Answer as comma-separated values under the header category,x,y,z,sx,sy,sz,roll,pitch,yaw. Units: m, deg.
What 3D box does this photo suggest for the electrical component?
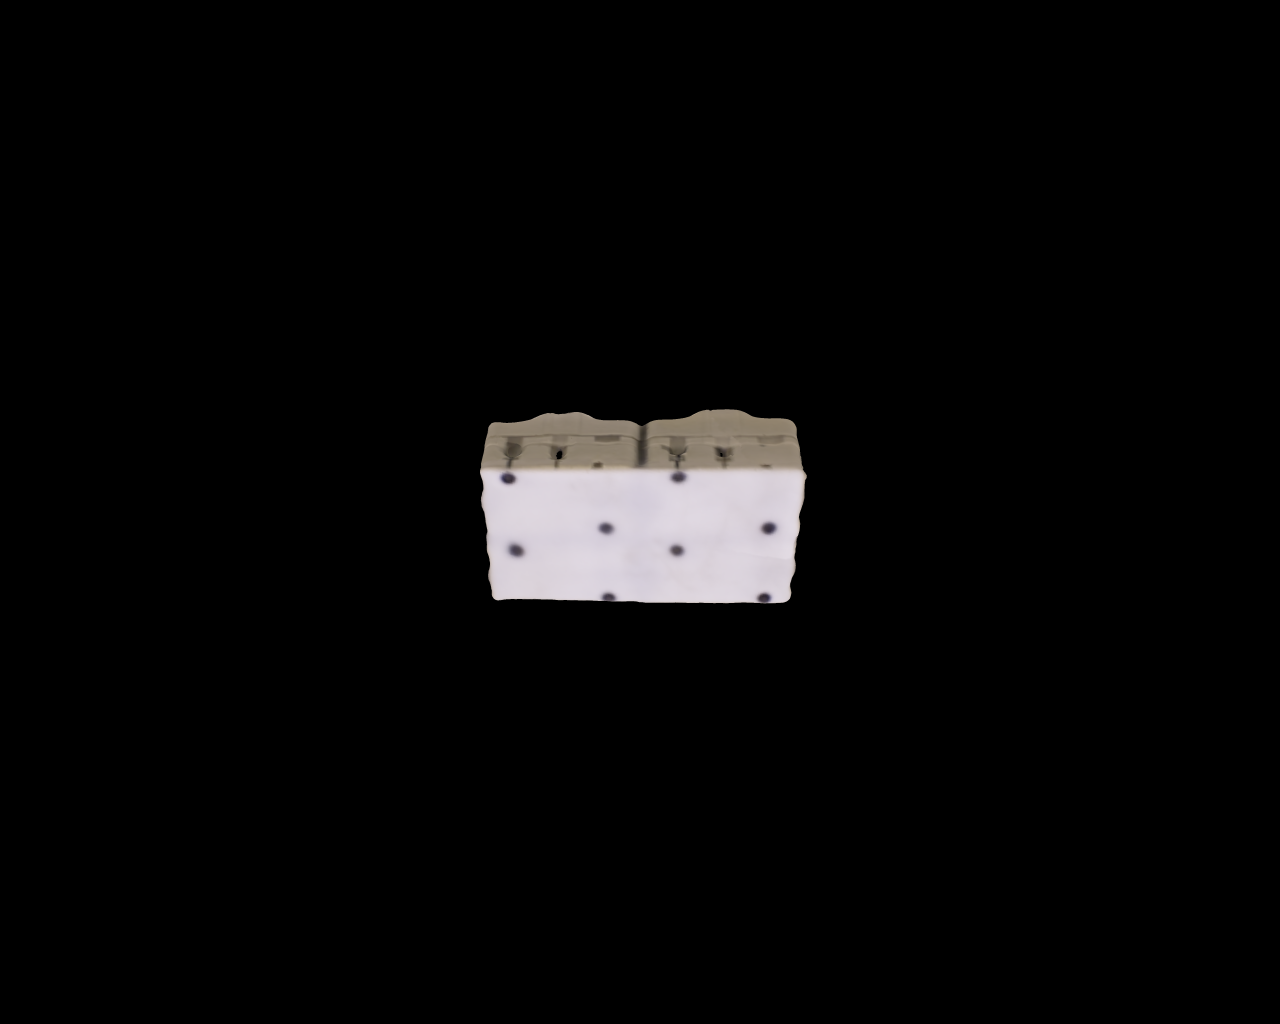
category,x,y,z,sx,sy,sz,roll,pitch,yaw
electrical component,0.001,-0.003,0.650,0.186,0.105,0.060,0,37,0
